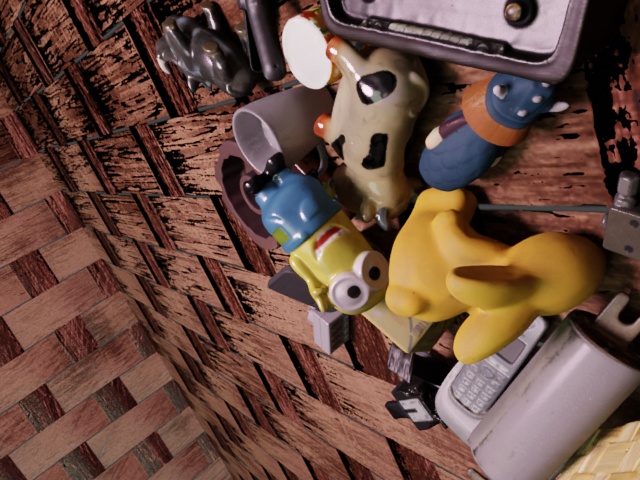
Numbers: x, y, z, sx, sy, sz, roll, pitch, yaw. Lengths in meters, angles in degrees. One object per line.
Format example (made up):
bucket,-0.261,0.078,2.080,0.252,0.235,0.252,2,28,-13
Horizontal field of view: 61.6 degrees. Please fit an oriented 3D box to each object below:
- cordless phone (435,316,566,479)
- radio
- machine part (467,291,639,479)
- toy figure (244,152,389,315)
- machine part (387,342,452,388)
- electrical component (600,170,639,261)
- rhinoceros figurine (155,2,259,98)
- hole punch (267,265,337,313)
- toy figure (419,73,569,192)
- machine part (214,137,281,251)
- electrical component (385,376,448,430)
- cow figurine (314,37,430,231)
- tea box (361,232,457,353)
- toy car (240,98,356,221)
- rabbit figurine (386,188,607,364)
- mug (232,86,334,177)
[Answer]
cordless phone,0.218,0.154,0.565,0.147,0.089,0.184,38,132,28
radio,0.093,-0.198,0.374,0.230,0.073,0.130,31,143,38
machine part,0.212,0.149,0.487,0.079,0.079,0.243,40,118,26
toy figure,0.002,-0.004,0.550,0.082,0.089,0.180,-43,88,17
machine part,0.131,0.160,0.676,0.084,0.039,0.138,36,-176,40
electrical component,0.245,-0.005,0.403,0.063,0.021,0.093,26,141,42
rhinoceros figurine,-0.150,-0.244,0.705,0.191,0.073,0.112,32,154,33
hole punch,0.000,0.044,0.778,0.116,0.092,0.142,28,151,-12
toy figure,0.133,-0.093,0.439,0.058,0.064,0.154,69,155,16
machine part,-0.087,-0.073,0.798,0.180,0.056,0.179,37,145,31
electrical component,0.145,0.235,0.780,0.075,0.048,0.119,52,152,7
cow figurine,0.057,-0.097,0.532,0.127,0.085,0.194,49,151,24
tea box,0.072,0.054,0.634,0.170,0.068,0.098,39,-172,27
toy car,-0.027,-0.100,0.682,0.202,0.053,0.089,47,161,7
rabbit figurine,0.151,0.024,0.470,0.173,0.162,0.121,3,115,33
mug,-0.025,-0.120,0.601,0.109,0.107,0.081,55,153,-9
